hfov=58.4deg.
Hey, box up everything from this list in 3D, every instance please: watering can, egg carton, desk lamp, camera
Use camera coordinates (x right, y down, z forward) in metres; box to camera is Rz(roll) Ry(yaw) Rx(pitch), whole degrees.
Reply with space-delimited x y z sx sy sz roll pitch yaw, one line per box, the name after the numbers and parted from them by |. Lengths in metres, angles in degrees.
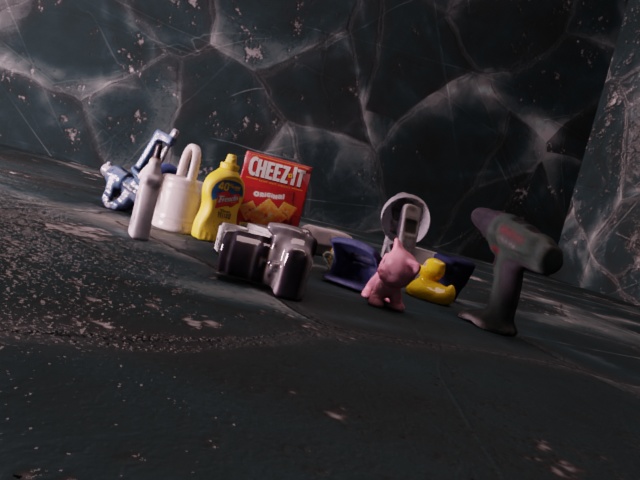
-0.304 -0.117 1.253 0.100 0.194 0.173 18 6 38 | watering can
0.014 0.005 1.529 0.151 0.069 0.107 12 5 -22 | egg carton
0.196 -0.016 1.445 0.118 0.213 0.203 14 5 -1 | desk lamp
-0.078 0.020 0.870 0.137 0.101 0.143 14 5 -4 | camera

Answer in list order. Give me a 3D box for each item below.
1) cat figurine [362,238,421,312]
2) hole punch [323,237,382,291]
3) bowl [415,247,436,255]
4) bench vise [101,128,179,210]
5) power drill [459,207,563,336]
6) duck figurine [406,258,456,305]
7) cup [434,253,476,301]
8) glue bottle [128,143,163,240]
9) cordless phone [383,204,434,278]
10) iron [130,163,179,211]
0.122 0.055 0.961 0.067 0.118 0.127 13 5 -9 | cat figurine
0.071 0.045 1.087 0.108 0.091 0.101 17 5 30 | hole punch
0.284 0.065 1.604 0.167 0.075 0.167 14 5 -1 | bowl
-0.416 -0.166 1.339 0.207 0.220 0.121 14 5 -4 | bench vise
0.322 0.053 1.022 0.076 0.208 0.229 12 5 -24 | power drill
0.233 0.082 1.176 0.104 0.086 0.078 18 6 39 | duck figurine
0.279 0.084 1.240 0.091 0.095 0.118 16 5 19 | cup
-0.307 -0.089 1.030 0.037 0.173 0.078 12 5 -23 | glue bottle
0.229 0.015 1.351 0.148 0.185 0.093 11 5 -31 | cordless phone
-0.425 -0.143 1.523 0.118 0.141 0.258 15 5 6 | iron
